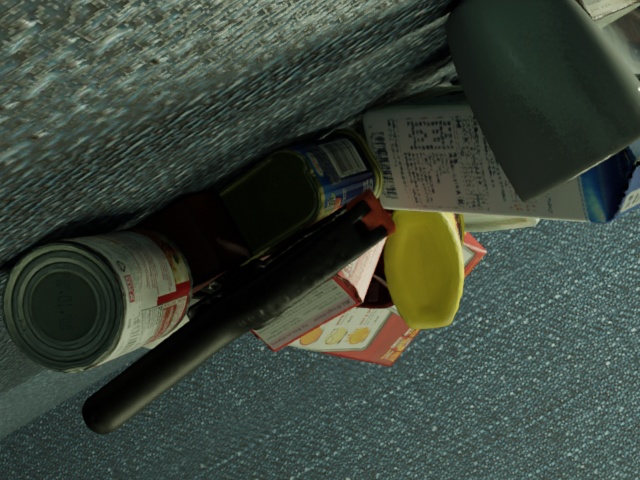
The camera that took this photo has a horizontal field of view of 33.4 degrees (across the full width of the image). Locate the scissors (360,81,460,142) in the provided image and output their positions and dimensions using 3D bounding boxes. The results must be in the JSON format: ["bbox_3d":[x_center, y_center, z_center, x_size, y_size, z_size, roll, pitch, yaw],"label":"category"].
[{"bbox_3d":[0.091,-0.110,0.878,0.096,0.016,0.201,-30,179,25],"label":"scissors"}]

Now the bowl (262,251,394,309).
[{"bbox_3d":[-0.006,0.001,0.866,0.162,0.162,0.055,143,-32,-71],"label":"bowl"}]

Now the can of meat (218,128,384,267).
[{"bbox_3d":[-0.020,-0.028,0.724,0.102,0.057,0.083,-33,174,32],"label":"can of meat"}]

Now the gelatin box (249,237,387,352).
[{"bbox_3d":[-0.001,0.027,0.719,0.089,0.030,0.073,-34,-161,37],"label":"gelatin box"}]

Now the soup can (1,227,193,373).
[{"bbox_3d":[-0.116,0.030,0.572,0.068,0.068,0.102,-31,177,12],"label":"soup can"}]

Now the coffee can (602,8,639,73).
[{"bbox_3d":[0.248,-0.146,1.008,0.102,0.103,0.141,-29,177,-38],"label":"coffee can"}]

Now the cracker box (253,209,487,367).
[{"bbox_3d":[0.041,0.031,1.034,0.213,0.072,0.164,19,115,-49],"label":"cracker box"}]

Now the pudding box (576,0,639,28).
[{"bbox_3d":[0.151,-0.141,0.682,0.090,0.039,0.113,-31,180,40],"label":"pudding box"}]

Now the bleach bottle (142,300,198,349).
[{"bbox_3d":[-0.178,0.091,1.236,0.102,0.068,0.250,-31,175,7],"label":"bleach bottle"}]

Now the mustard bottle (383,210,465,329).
[{"bbox_3d":[0.087,0.000,0.857,0.058,0.096,0.191,-8,-168,9],"label":"mustard bottle"}]

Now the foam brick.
[{"bbox_3d":[-0.092,0.011,0.676,0.078,0.051,0.053,-31,179,19],"label":"foam brick"}]

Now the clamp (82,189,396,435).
[{"bbox_3d":[-0.041,0.033,0.664,0.210,0.036,0.164,-35,-174,19],"label":"clamp"}]

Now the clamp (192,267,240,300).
[{"bbox_3d":[-0.072,0.029,0.869,0.039,0.120,0.172,-69,-167,-15],"label":"clamp"}]
